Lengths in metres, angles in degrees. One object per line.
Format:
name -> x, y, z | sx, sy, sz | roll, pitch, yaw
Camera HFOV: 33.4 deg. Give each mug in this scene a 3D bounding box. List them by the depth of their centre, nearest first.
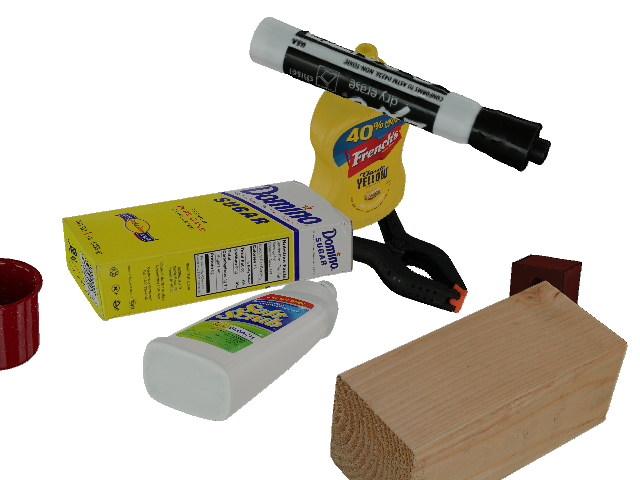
mug -> -0.325, 0.081, 1.054 | 0.093, 0.081, 0.117 | 8, 30, 4

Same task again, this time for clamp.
clamp -> 0.077, 0.017, 1.245 | 0.164, 0.036, 0.210 | -21, 50, -38

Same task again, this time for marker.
marker -> 0.030, -0.056, 0.406 | 0.121, 0.020, 0.020 | 24, 6, 14

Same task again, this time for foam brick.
foam brick -> 0.209, 0.057, 0.998 | 0.053, 0.078, 0.051 | 9, 15, 31

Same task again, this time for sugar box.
sugar box -> -0.076, 0.002, 0.721 | 0.176, 0.048, 0.093 | -13, 27, -22

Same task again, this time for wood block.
wood block -> 0.117, 0.120, 0.799 | 0.205, 0.090, 0.091 | -21, 43, -29

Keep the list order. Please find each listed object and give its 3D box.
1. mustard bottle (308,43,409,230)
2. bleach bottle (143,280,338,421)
mustard bottle -> 0.036, -0.096, 0.962 | 0.096, 0.192, 0.058 | -22, 51, -20
bleach bottle -> -0.062, 0.092, 1.068 | 0.103, 0.068, 0.250 | 15, 25, 25
